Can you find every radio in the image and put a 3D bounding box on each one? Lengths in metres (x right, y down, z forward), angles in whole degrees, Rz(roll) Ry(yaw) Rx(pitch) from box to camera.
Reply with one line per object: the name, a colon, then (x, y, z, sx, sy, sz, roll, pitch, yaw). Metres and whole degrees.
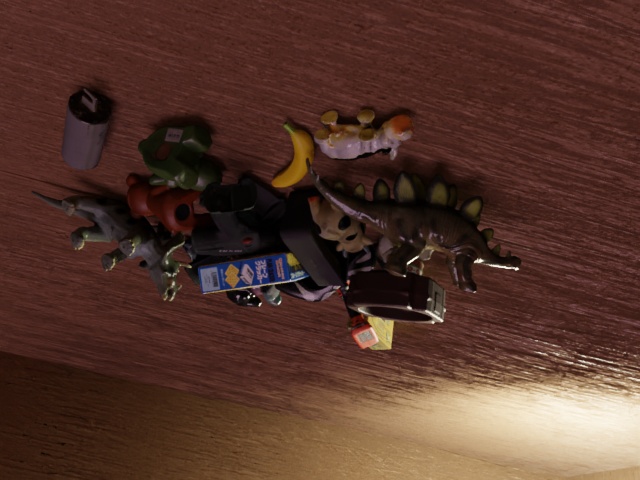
radio: (-0.002, -0.004, 1.183, 0.073, 0.131, 0.229, -4, 146, 22)

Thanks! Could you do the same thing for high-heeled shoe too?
high-heeled shoe: (0.013, 0.070, 1.308, 0.249, 0.086, 0.145, -3, 130, -7)

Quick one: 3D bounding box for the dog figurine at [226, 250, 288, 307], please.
dog figurine: (-0.149, 0.079, 1.387, 0.191, 0.108, 0.219, -1, 147, -15)

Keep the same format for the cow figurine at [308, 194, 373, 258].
cow figurine: (0.050, -0.030, 1.116, 0.086, 0.127, 0.195, -10, 174, 21)

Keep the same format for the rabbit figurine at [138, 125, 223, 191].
rabbit figurine: (-0.271, -0.139, 1.067, 0.159, 0.121, 0.170, 2, 163, 22)

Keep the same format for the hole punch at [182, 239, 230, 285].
hole punch: (-0.301, 0.045, 1.425, 0.116, 0.092, 0.142, -21, 145, -6)

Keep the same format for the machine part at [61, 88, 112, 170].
machine part: (-0.455, -0.208, 1.043, 0.079, 0.079, 0.243, 23, 147, -19)

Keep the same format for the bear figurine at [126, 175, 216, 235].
bear figurine: (-0.339, -0.085, 1.196, 0.196, 0.132, 0.120, 19, 118, 43)

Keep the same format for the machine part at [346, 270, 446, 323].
machine part: (0.179, 0.133, 1.253, 0.202, 0.087, 0.200, -2, 161, 30)

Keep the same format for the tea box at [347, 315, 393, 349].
tea box: (0.151, 0.248, 1.586, 0.068, 0.098, 0.169, -9, 145, 31)

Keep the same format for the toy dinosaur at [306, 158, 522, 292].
toy dinosaur: (0.183, -0.027, 1.020, 0.471, 0.198, 0.105, 15, -177, -12)

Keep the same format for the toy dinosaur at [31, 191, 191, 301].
toy dinosaur: (-0.476, -0.028, 1.284, 0.405, 0.192, 0.131, 39, 114, 12)

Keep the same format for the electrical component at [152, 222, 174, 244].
electrical component: (-0.408, -0.008, 1.398, 0.078, 0.045, 0.102, -14, 156, -15)

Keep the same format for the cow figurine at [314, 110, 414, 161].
cow figurine: (0.082, -0.173, 0.936, 0.168, 0.068, 0.098, 4, 154, 19)

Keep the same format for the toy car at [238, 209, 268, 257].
toy car: (-0.173, -0.012, 1.254, 0.109, 0.103, 0.162, 25, 148, -25)

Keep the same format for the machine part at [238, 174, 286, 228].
machine part: (-0.127, -0.085, 1.161, 0.084, 0.039, 0.138, -36, 126, 13)

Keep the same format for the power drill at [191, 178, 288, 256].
power drill: (-0.157, -0.037, 1.110, 0.232, 0.086, 0.207, -5, 153, -4)

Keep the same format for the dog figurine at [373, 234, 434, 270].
dog figurine: (0.199, 0.000, 1.184, 0.172, 0.121, 0.190, -7, 168, 9)
